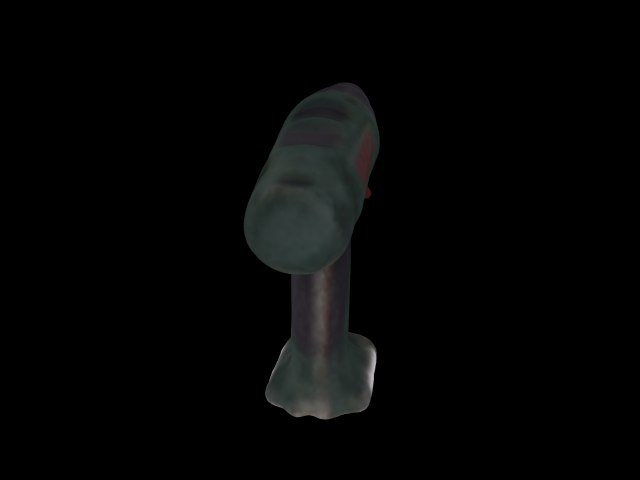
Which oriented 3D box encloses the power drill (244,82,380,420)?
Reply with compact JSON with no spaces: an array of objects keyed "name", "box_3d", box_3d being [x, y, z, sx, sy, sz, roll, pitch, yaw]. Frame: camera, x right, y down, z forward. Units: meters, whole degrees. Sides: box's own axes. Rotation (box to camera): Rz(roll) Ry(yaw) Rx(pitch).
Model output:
[{"name":"power drill","box_3d":[0.004,0.001,0.400,0.075,0.208,0.230,2,18,8]}]
